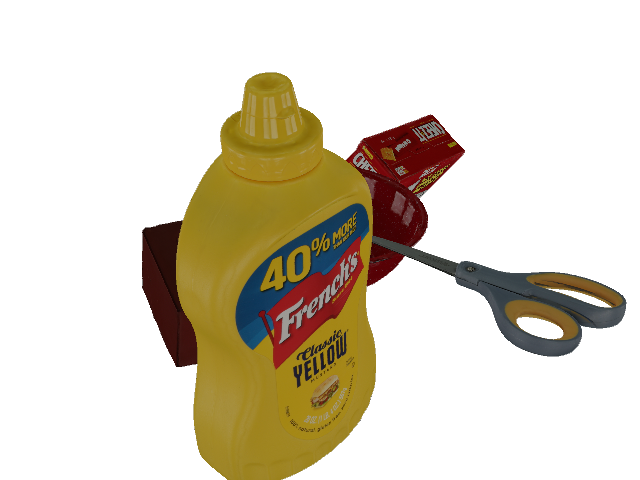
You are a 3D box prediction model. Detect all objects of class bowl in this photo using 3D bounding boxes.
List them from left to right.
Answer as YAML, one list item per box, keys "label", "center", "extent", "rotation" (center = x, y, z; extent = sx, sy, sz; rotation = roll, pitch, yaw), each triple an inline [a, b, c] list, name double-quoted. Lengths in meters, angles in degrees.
- label: "bowl"
  center: [0.006, -0.003, 0.877]
  extent: [0.162, 0.055, 0.162]
  rotation: [3, 31, -2]

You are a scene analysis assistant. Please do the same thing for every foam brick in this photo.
- label: "foam brick"
  center: [-0.076, 0.031, 0.666]
  extent: [0.052, 0.051, 0.078]
  rotation: [-11, 45, -23]

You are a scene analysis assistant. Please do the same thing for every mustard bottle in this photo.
- label: "mustard bottle"
  center: [-0.017, 0.015, 0.466]
  extent: [0.096, 0.192, 0.058]
  rotation: [-31, 45, -32]

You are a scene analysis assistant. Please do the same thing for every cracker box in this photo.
- label: "cracker box"
  center: [0.048, -0.044, 1.253]
  extent: [0.214, 0.072, 0.163]
  rotation: [-48, -12, 36]

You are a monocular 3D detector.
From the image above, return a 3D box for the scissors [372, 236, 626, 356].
- label: "scissors"
  center: [0.104, 0.035, 0.731]
  extent: [0.202, 0.016, 0.096]
  rotation: [11, 32, 22]
